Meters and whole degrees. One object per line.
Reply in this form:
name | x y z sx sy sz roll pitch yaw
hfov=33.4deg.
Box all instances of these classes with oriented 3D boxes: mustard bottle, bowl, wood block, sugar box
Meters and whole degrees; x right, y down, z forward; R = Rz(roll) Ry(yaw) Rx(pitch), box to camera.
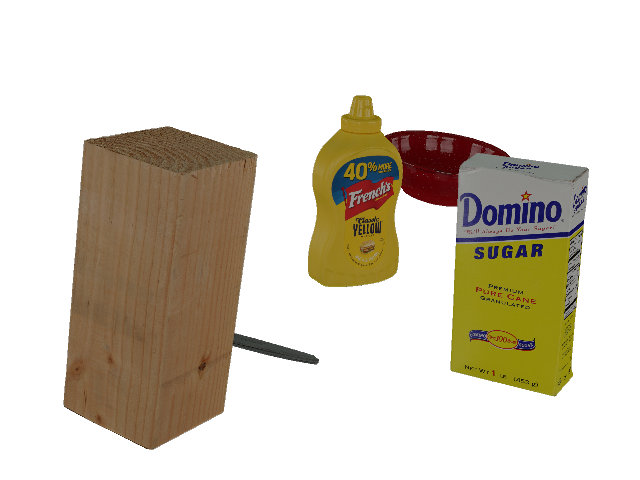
mustard bottle | 0.038 -0.052 1.087 0.096 0.192 0.058 -7 20 -26
bowl | 0.147 -0.083 1.285 0.162 0.055 0.162 7 23 -3
wood block | -0.117 0.031 0.774 0.090 0.206 0.090 20 21 29
sugar box | 0.152 0.026 0.831 0.093 0.176 0.048 10 24 29

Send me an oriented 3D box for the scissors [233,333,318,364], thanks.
scissors | -0.100 0.081 1.034 0.201 0.016 0.096 5 31 0
